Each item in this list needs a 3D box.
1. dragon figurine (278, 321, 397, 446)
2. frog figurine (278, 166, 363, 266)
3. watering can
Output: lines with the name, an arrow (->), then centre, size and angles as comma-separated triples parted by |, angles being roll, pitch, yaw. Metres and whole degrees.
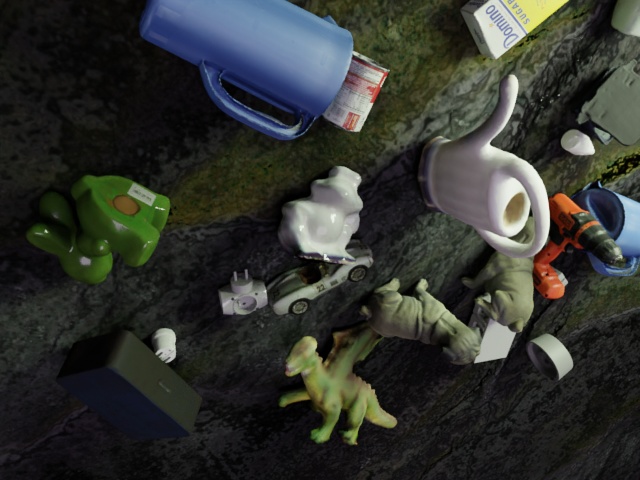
dragon figurine -> 0.069, 0.284, 1.064 | 0.408, 0.124, 0.241 | 18, 104, -40
frog figurine -> 0.003, -0.042, 0.842 | 0.137, 0.122, 0.161 | 9, 81, -18
watering can -> 0.251, -0.113, 0.810 | 0.105, 0.227, 0.340 | -39, 128, -18
